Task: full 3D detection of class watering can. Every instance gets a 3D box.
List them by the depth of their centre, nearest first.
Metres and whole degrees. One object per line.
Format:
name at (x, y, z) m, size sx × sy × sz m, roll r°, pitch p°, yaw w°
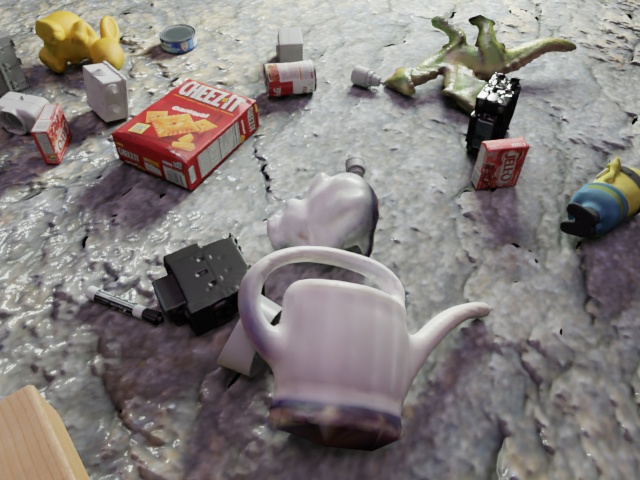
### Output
watering can at (0.067, 0.128, 0.606) m, size 0.346 × 0.102 × 0.229 m, roll 16°, pitch 62°, yaw -18°

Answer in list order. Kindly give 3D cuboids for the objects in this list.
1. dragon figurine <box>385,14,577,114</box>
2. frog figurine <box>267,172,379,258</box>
dragon figurine at (0.343, -0.349, 1.085) m, size 0.410 × 0.120 × 0.247 m, roll 5°, pitch 64°, yaw 6°
frog figurine at (0.002, -0.039, 0.766) m, size 0.159 × 0.120 × 0.140 m, roll 3°, pitch 66°, yaw -13°
